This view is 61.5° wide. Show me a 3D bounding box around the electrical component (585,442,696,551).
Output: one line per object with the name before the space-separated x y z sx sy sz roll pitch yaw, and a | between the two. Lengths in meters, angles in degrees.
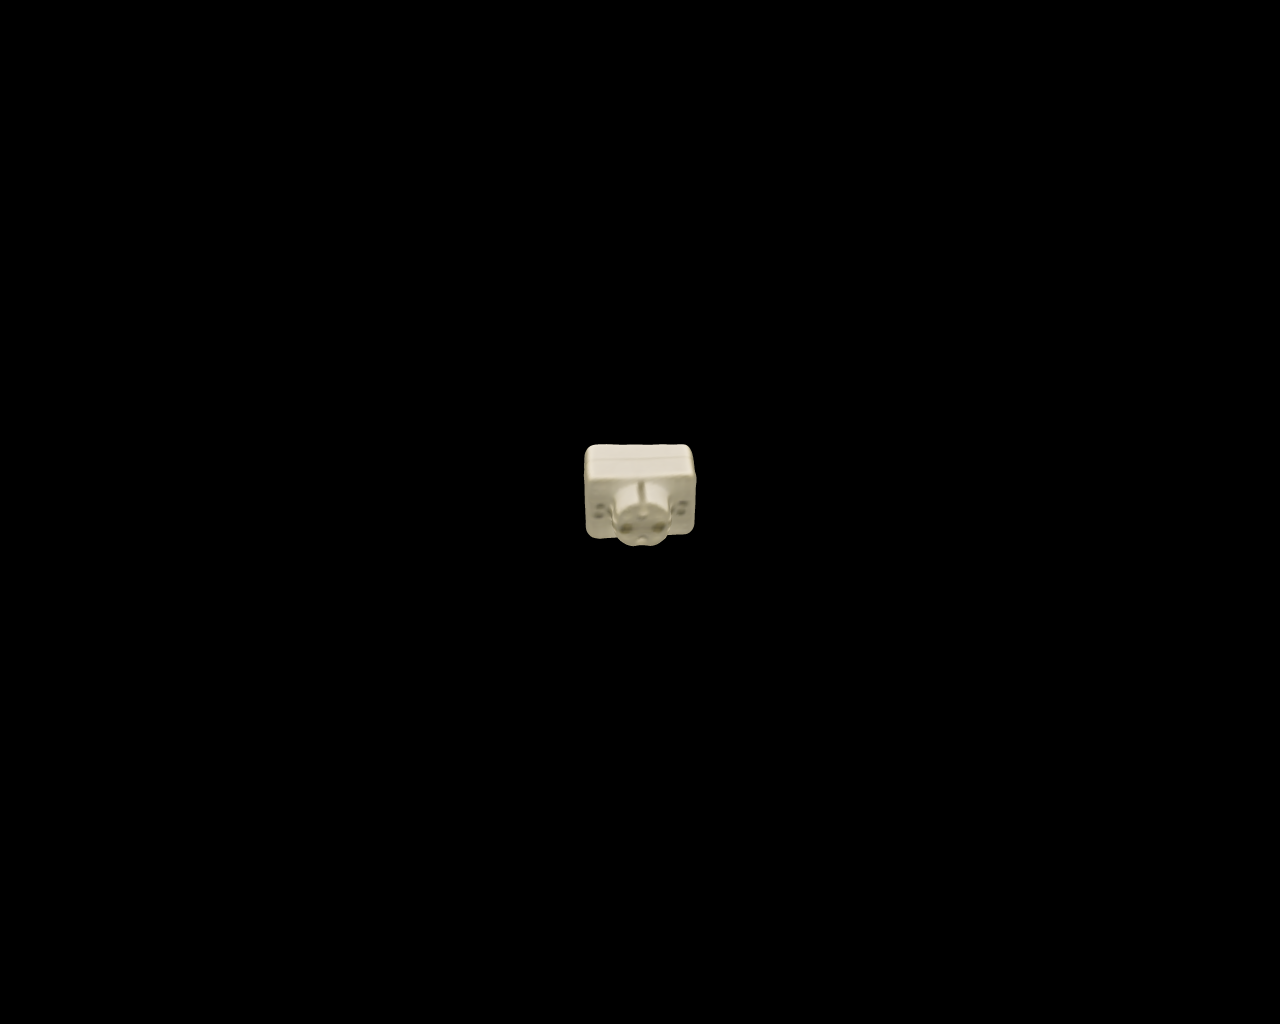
electrical component | 0.001 -0.003 0.650 0.066 0.047 0.077 -2 36 -2
